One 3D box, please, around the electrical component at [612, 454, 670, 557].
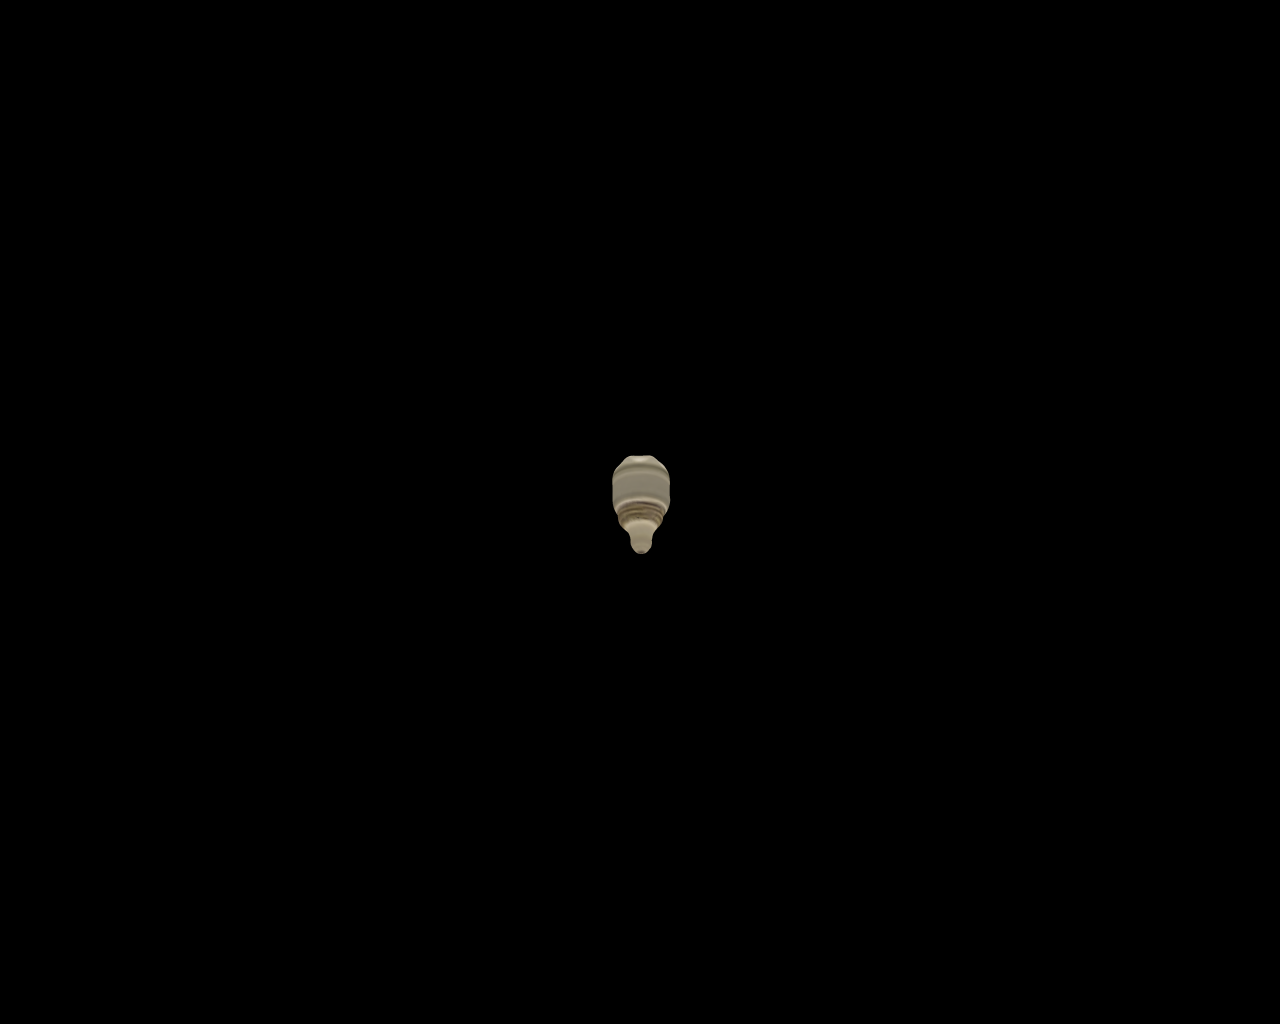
[{"bbox_3d":[0.001,-0.003,0.650,0.035,0.061,0.035,0,-28,0],"label":"electrical component"}]
